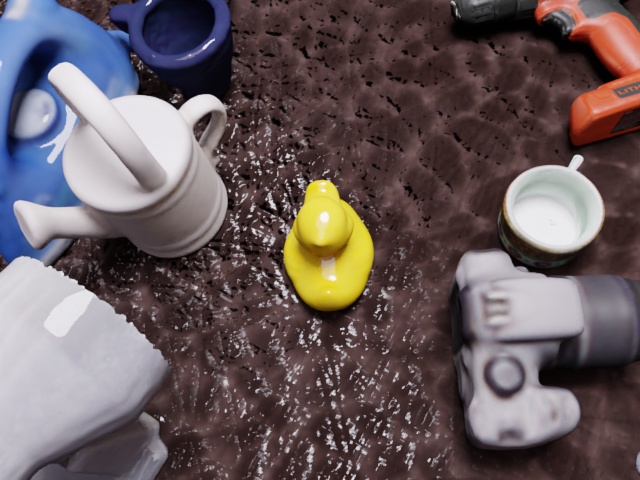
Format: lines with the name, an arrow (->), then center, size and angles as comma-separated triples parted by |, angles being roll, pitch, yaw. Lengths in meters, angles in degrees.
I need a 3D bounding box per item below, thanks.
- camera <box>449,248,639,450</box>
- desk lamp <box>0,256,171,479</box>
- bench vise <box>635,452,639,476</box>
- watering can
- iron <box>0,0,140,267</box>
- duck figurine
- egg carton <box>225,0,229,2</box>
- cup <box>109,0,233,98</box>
camera -> 0.168, 0.075, 0.414 | 0.136, 0.101, 0.143 | -3, 70, 5
desk lamp -> -0.177, 0.133, 0.369 | 0.117, 0.214, 0.203 | 26, 75, 14
bench vise -> 0.272, 0.198, 0.296 | 0.207, 0.220, 0.121 | 21, 74, 13
watering can -> -0.149, -0.055, 0.444 | 0.100, 0.194, 0.173 | 24, 75, 14
iron -> -0.254, -0.102, 0.499 | 0.118, 0.141, 0.258 | 6, 71, 8
duck figurine -> 0.004, 0.002, 0.465 | 0.077, 0.086, 0.104 | -4, 70, 5
egg carton -> -0.140, -0.314, 0.602 | 0.107, 0.069, 0.150 | -4, 70, 5
cup -> -0.131, -0.177, 0.538 | 0.117, 0.095, 0.092 | 15, 73, 11
